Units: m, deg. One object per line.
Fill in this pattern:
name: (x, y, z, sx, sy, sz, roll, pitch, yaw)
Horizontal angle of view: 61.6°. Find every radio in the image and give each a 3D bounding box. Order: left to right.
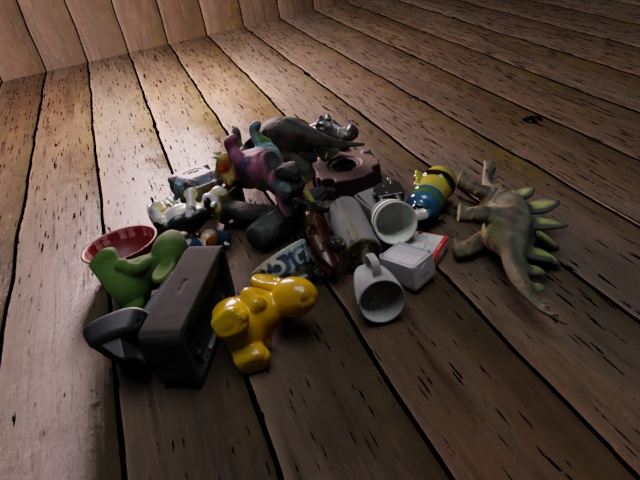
radio: (-0.212, 0.123, 0.904, 0.073, 0.130, 0.230, 0, 35, 12)

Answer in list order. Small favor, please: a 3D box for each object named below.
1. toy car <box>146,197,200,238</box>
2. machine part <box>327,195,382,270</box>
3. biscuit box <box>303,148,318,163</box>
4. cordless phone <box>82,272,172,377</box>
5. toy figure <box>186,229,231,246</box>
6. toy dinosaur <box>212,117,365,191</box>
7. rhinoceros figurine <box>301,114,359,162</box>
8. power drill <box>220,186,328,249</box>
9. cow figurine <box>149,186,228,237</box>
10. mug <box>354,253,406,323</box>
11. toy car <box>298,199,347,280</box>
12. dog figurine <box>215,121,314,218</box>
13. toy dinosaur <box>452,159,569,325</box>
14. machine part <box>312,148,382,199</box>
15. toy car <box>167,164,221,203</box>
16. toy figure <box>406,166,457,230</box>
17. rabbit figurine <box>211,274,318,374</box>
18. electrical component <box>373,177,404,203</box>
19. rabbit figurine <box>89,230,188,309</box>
toy car: (-0.339, -0.042, 1.232, 0.073, 0.056, 0.202, -26, 38, -22)
machine part: (0.066, -0.016, 1.086, 0.079, 0.079, 0.243, -13, 35, -6)
biscuit box: (-0.025, -0.240, 1.439, 0.203, 0.059, 0.063, -10, 36, -2)
cordless phone: (-0.287, 0.119, 0.888, 0.089, 0.146, 0.184, 20, 65, 17)
toy figure: (-0.257, 0.016, 1.133, 0.154, 0.057, 0.064, -31, 58, -30)
toy dinosaur: (-0.094, -0.222, 1.266, 0.405, 0.192, 0.131, -22, 35, 40)
rhinoceros figurine: (0.009, -0.257, 1.316, 0.191, 0.111, 0.073, 11, 40, 34)
power drill: (-0.120, -0.071, 1.216, 0.208, 0.085, 0.232, 19, 44, 24)
cow figurine: (-0.268, -0.054, 1.136, 0.167, 0.068, 0.098, -22, 53, -6)
mug: (0.092, 0.074, 0.936, 0.081, 0.109, 0.107, -18, 22, -4)
toy car: (-0.002, -0.003, 1.067, 0.053, 0.089, 0.202, 20, 27, -24)
dog figurine: (-0.117, -0.132, 1.158, 0.108, 0.191, 0.219, -34, 78, -36)
toy dinosaur: (0.353, -0.021, 1.009, 0.199, 0.104, 0.471, 3, 41, 10)
machine part: (0.063, -0.167, 1.320, 0.179, 0.055, 0.179, -7, 36, 5)
toy car: (-0.289, -0.117, 1.286, 0.109, 0.102, 0.162, -28, 29, -28)
toy figure: (0.236, -0.091, 1.150, 0.089, 0.082, 0.180, 3, 34, 27)
rabbit figurine: (-0.081, 0.119, 0.896, 0.173, 0.121, 0.162, -30, 13, 3)
electrical component: (0.143, -0.099, 1.133, 0.063, 0.021, 0.094, -9, 43, -3)
rabbit figurine: (-0.321, 0.050, 1.015, 0.170, 0.121, 0.159, -41, 51, -12)
